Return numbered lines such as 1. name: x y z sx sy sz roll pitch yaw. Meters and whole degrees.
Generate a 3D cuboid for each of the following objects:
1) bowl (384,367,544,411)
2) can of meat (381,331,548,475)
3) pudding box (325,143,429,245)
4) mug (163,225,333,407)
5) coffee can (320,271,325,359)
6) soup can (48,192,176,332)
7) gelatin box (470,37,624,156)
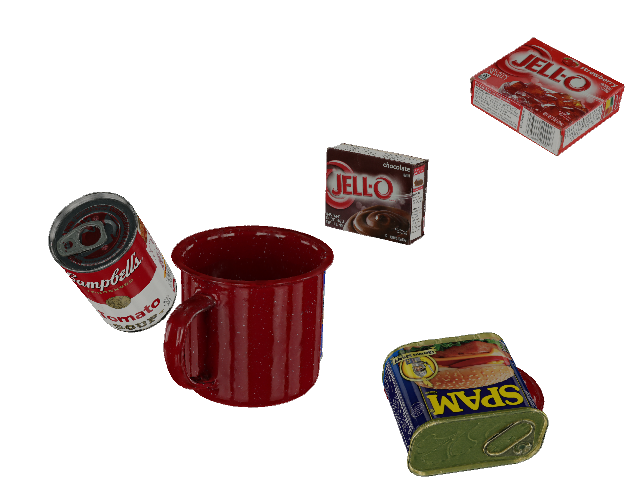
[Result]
1. bowl: 0.144 0.174 1.089 0.162 0.055 0.162 2 24 -1
2. can of meat: 0.102 0.117 0.779 0.102 0.057 0.084 -6 40 -12
3. pudding box: 0.059 -0.052 1.154 0.114 0.090 0.039 13 23 30
4. mug: -0.046 0.048 0.615 0.093 0.081 0.117 14 24 30
5. coffee can: -0.045 0.091 1.450 0.103 0.140 0.103 2 20 -1
6. soup can: -0.156 0.019 0.814 0.068 0.068 0.102 0 -31 13
7. gelatin box: 0.169 -0.111 0.803 0.073 0.030 0.089 -34 54 -26
